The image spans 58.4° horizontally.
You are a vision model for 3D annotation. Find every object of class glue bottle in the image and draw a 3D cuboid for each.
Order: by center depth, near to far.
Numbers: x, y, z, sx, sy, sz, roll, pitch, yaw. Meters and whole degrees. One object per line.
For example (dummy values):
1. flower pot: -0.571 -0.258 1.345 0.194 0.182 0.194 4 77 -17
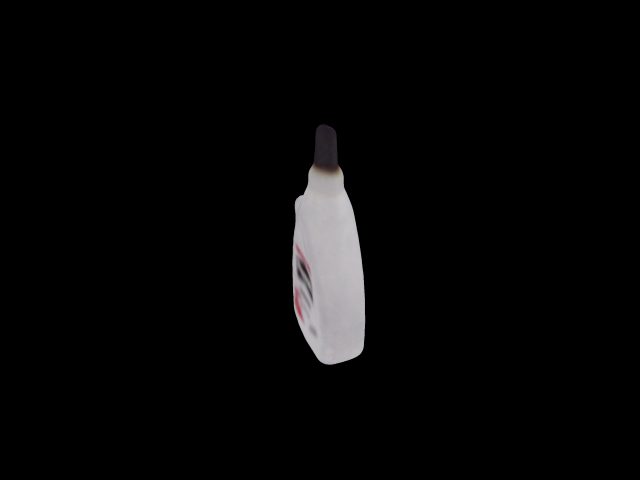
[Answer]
1. glue bottle: 0.004 0.001 0.400 0.037 0.173 0.078 -14 36 -20
